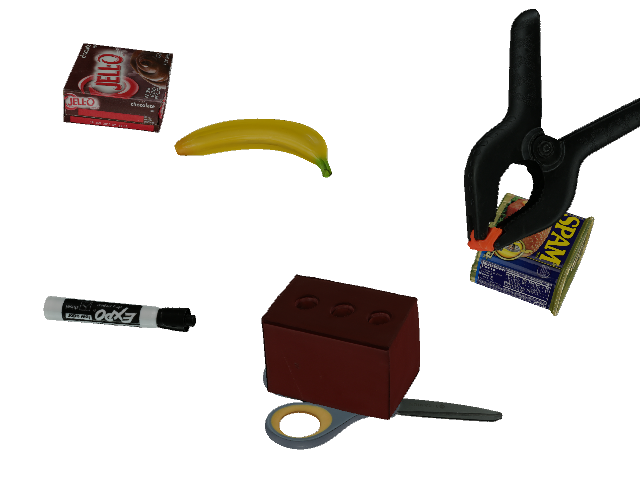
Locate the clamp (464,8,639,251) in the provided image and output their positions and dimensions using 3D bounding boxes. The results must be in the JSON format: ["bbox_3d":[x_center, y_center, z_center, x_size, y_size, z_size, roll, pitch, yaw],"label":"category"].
[{"bbox_3d":[0.163,-0.063,0.746,0.120,0.171,0.039,23,-1,0],"label":"clamp"}]

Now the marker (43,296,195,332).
[{"bbox_3d":[-0.156,0.058,0.833,0.121,0.020,0.020,4,1,11],"label":"marker"}]

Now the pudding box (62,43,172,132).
[{"bbox_3d":[-0.190,-0.146,1.012,0.090,0.039,0.113,7,30,-6],"label":"pudding box"}]

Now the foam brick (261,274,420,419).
[{"bbox_3d":[0.012,0.060,0.607,0.078,0.051,0.053,10,31,20],"label":"foam brick"}]

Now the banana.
[{"bbox_3d":[-0.073,-0.118,1.270,0.198,0.037,0.069,8,40,16],"label":"banana"}]

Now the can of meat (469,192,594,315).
[{"bbox_3d":[0.193,0.009,0.976,0.084,0.057,0.102,20,47,18],"label":"can of meat"}]

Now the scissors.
[{"bbox_3d":[0.042,0.148,0.879,0.202,0.016,0.096,16,46,11],"label":"scissors"}]
